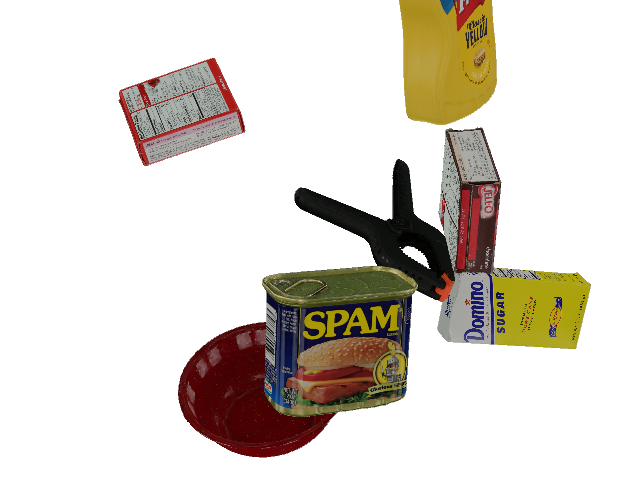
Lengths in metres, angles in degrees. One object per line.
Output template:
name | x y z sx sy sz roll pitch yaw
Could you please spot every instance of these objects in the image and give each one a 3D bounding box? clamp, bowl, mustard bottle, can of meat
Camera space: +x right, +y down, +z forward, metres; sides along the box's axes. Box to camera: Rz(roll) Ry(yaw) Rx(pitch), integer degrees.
clamp | 0.076 -0.010 1.235 0.164 0.210 0.036 -13 -39 -26
bowl | -0.050 0.150 1.008 0.162 0.055 0.162 -4 38 3
mustard bottle | 0.095 -0.191 0.799 0.058 0.191 0.096 16 39 34
can of meat | 0.012 0.067 0.722 0.102 0.084 0.057 -4 17 -21

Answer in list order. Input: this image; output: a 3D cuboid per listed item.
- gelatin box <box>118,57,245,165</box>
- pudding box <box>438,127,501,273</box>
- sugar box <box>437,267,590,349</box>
gelatin box | -0.116 -0.106 0.882 0.089 0.073 0.030 -21 -41 -7
pudding box | 0.131 -0.037 0.938 0.039 0.090 0.113 0 30 -3
sugar box | 0.242 0.084 1.336 0.176 0.093 0.048 3 19 -15
